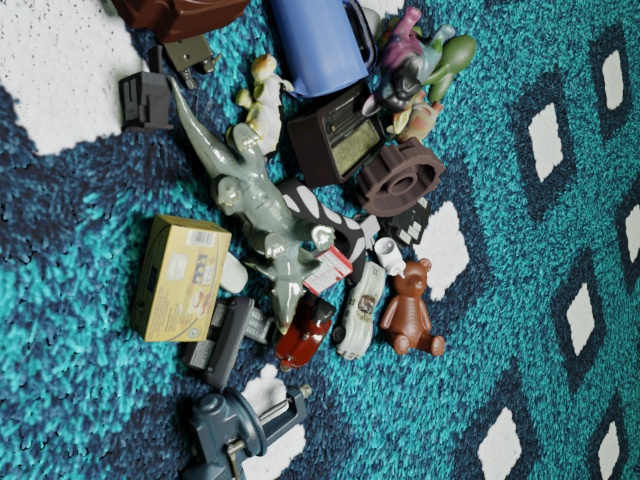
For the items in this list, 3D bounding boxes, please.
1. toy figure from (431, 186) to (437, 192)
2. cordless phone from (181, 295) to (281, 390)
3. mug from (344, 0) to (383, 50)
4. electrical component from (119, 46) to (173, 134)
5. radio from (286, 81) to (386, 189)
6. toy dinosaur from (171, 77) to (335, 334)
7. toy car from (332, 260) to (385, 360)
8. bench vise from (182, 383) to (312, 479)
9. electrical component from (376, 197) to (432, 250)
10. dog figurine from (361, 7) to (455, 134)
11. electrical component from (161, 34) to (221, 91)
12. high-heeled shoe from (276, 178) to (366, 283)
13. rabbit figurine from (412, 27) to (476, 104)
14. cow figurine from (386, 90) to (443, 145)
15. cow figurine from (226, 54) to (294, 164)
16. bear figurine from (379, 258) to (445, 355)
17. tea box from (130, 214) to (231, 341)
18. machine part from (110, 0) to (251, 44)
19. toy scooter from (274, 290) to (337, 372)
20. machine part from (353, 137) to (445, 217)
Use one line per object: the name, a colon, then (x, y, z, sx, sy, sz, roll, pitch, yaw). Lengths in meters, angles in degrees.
toy figure: (0.218, -0.139, 1.200, 0.154, 0.058, 0.064, 20, 115, -44)
cordless phone: (-0.125, 0.174, 0.877, 0.184, 0.089, 0.146, 42, 62, -58)
mug: (0.071, -0.419, 1.037, 0.107, 0.081, 0.109, -32, 106, -50)
electrical component: (-0.240, -0.209, 0.743, 0.048, 0.075, 0.119, -7, 101, -44)
radio: (0.035, -0.196, 0.973, 0.229, 0.073, 0.131, -48, 123, -51)
toy dinosaur: (-0.107, -0.056, 0.837, 0.131, 0.192, 0.404, -34, 99, -22)
toy car: (0.080, 0.140, 1.076, 0.073, 0.056, 0.201, 26, 73, -41)
bench vise: (-0.107, 0.317, 0.863, 0.240, 0.129, 0.223, -25, 107, -33)
electrical component: (0.177, -0.048, 1.161, 0.114, 0.058, 0.134, 35, 68, -37)
dog figurine: (0.146, -0.308, 1.008, 0.108, 0.192, 0.219, 26, 85, -15)
electrical component: (-0.194, -0.289, 0.808, 0.078, 0.045, 0.102, -35, 115, -6)
high-heeled shoe: (-0.002, -0.003, 0.979, 0.145, 0.086, 0.248, -33, 109, -35)
rabbit figurine: (0.238, -0.376, 1.127, 0.121, 0.170, 0.159, 35, 67, -39)
cow figurine: (0.187, -0.234, 1.092, 0.085, 0.195, 0.127, 32, 96, -4)
cow figurine: (-0.088, -0.217, 0.893, 0.098, 0.068, 0.167, 23, 80, -48)
bear figurine: (0.198, 0.135, 1.143, 0.120, 0.132, 0.195, 8, 93, -16)
tea box: (-0.200, 0.056, 0.768, 0.098, 0.068, 0.169, 11, 101, -40)
machine part: (-0.200, -0.388, 0.732, 0.201, 0.087, 0.201, -35, 99, -37)
toy scooter: (-0.029, 0.157, 0.919, 0.075, 0.184, 0.135, 32, 86, -3)
machine part: (0.150, -0.117, 1.031, 0.179, 0.179, 0.056, 3, 49, -44)
